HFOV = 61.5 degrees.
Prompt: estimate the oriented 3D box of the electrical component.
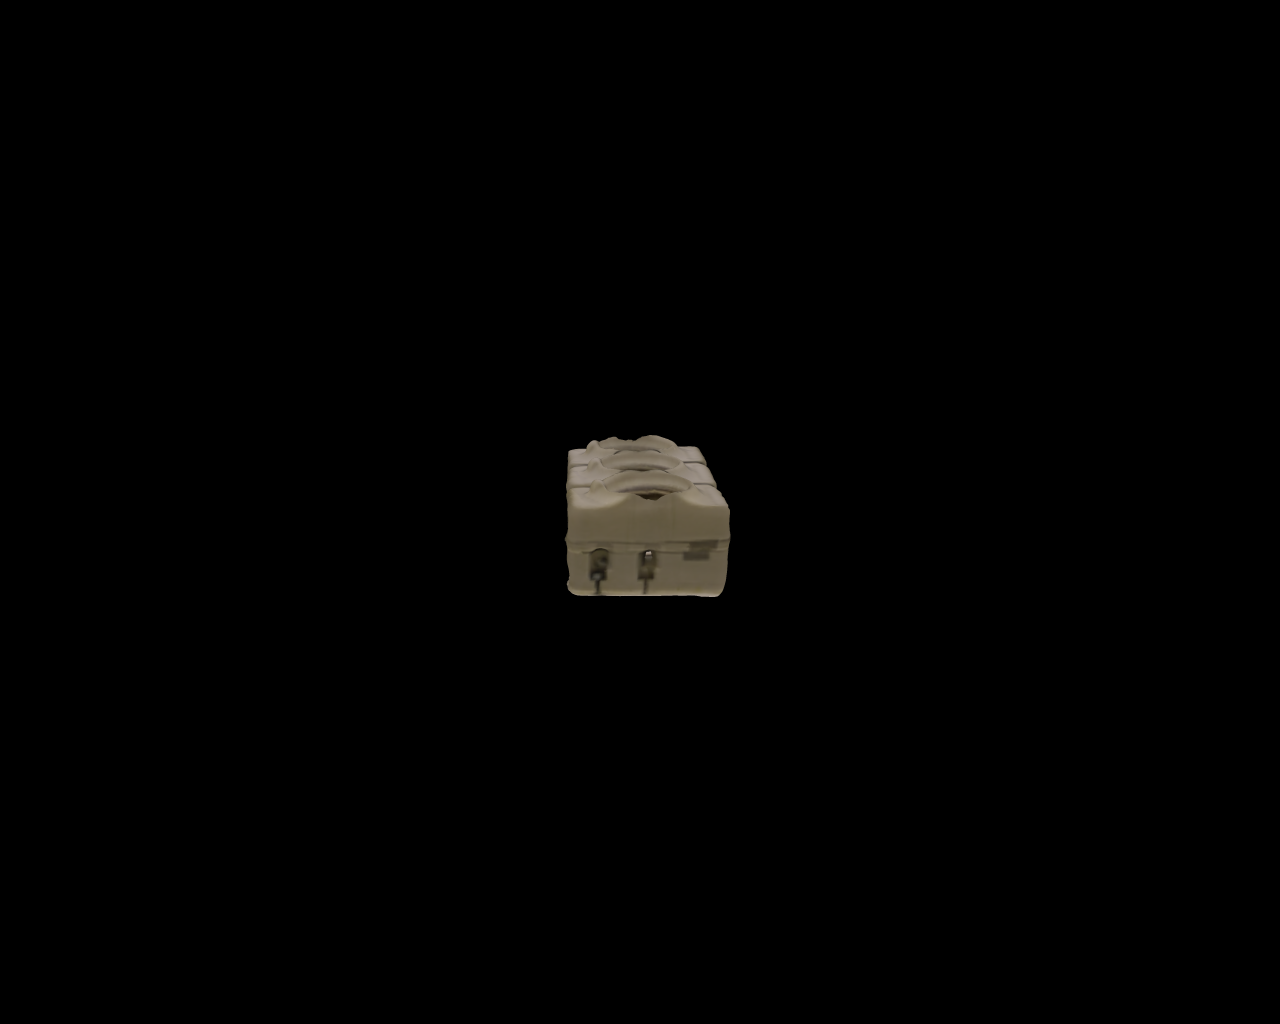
[{"bbox_3d":[0.001,-0.003,0.650,0.089,0.061,0.150,-1,16,-3],"label":"electrical component"}]
